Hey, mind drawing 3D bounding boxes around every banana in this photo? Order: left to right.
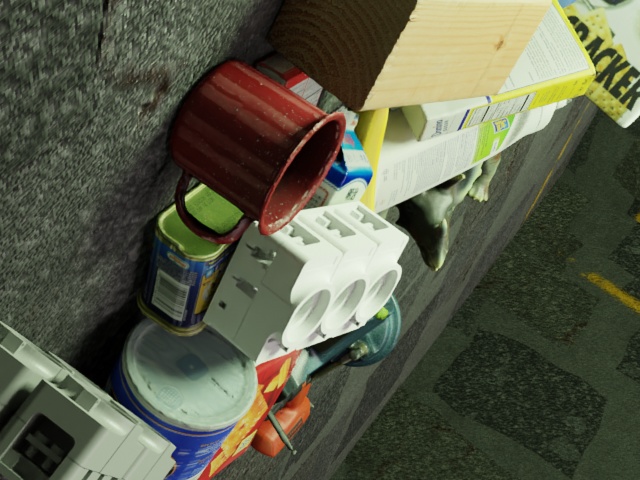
[{"bbox_3d":[0.038,-0.033,0.915,0.037,0.070,0.198,-6,96,-40],"label":"banana"}]

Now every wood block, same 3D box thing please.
[{"bbox_3d":[0.070,-0.157,0.762,0.205,0.090,0.091,-15,140,-54],"label":"wood block"}]

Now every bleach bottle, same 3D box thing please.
[{"bbox_3d":[0.129,-0.099,1.022,0.250,0.068,0.103,-21,151,-17],"label":"bleach bottle"}]

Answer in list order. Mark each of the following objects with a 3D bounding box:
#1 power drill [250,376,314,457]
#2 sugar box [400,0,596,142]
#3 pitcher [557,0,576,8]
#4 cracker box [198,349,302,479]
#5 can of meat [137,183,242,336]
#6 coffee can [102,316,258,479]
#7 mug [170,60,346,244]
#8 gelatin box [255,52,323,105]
[{"bbox_3d":[-0.048,0.208,1.407,0.184,0.057,0.188,-45,163,-39],"label":"power drill"},{"bbox_3d":[0.152,-0.157,0.970,0.176,0.093,0.048,-17,157,-13],"label":"sugar box"},{"bbox_3d":[0.215,-0.314,0.939,0.243,0.149,0.145,107,1,-62],"label":"pitcher"},{"bbox_3d":[-0.114,0.173,1.040,0.164,0.072,0.213,-61,165,23],"label":"cracker box"},{"bbox_3d":[-0.082,0.007,0.778,0.101,0.057,0.084,-43,161,-42],"label":"can of meat"},{"bbox_3d":[-0.121,0.135,0.812,0.102,0.103,0.140,-40,168,-49],"label":"coffee can"},{"bbox_3d":[-0.049,-0.053,0.689,0.117,0.081,0.093,-56,167,1],"label":"mug"},{"bbox_3d":[-0.030,-0.096,0.772,0.073,0.030,0.089,-40,159,-51],"label":"gelatin box"}]
